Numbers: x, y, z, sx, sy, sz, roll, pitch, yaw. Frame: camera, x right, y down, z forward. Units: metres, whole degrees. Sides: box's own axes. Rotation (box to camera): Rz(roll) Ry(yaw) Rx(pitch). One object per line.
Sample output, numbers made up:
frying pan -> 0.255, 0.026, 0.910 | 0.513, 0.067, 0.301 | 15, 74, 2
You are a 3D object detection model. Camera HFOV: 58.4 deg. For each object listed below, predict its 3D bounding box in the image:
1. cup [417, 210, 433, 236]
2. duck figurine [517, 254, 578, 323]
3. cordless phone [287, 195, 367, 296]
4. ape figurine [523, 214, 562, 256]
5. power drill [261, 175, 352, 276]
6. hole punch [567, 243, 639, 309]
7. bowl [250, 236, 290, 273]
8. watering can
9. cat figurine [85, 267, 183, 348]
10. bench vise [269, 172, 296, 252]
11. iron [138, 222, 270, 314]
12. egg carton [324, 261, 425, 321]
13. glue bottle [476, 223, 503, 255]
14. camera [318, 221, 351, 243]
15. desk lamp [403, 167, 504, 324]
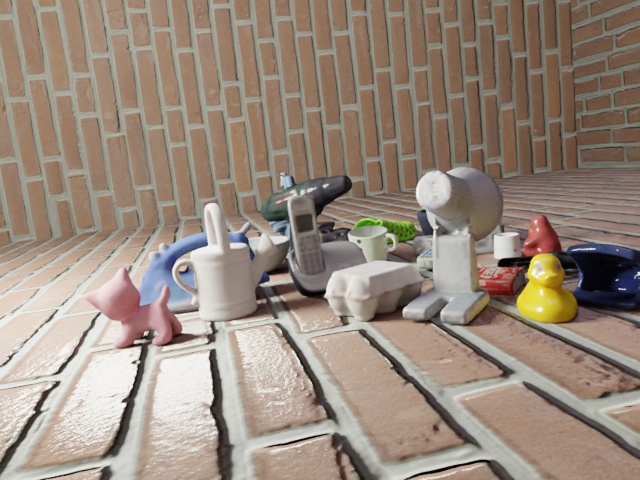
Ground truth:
cup -> 0.275, -0.027, 1.382 | 0.092, 0.095, 0.117 | -10, 9, -23
duck figurine -> 0.312, 0.060, 0.793 | 0.077, 0.086, 0.104 | -6, 9, 7
cordless phone -> 0.010, 0.004, 1.069 | 0.148, 0.185, 0.094 | -10, 9, -23
ape figurine -> 0.432, -0.005, 1.117 | 0.078, 0.092, 0.076 | -8, 9, -11
power drill -> -0.021, -0.028, 1.230 | 0.228, 0.208, 0.076 | -1, 10, 32
hole punch -> 0.417, 0.043, 0.813 | 0.101, 0.091, 0.108 | -13, 10, -36
bowl -> -0.146, 0.041, 1.322 | 0.167, 0.075, 0.167 | -6, 8, 1
watering can -> -0.163, 0.032, 0.986 | 0.173, 0.194, 0.100 | -14, 11, -41
cat figurine -> -0.286, 0.100, 0.879 | 0.127, 0.118, 0.067 | -6, 9, 6
bench vise -> -0.052, -0.069, 1.489 | 0.122, 0.220, 0.206 | -14, 11, -39
iron -> -0.233, 0.053, 1.079 | 0.259, 0.141, 0.118 | -10, 9, -20
egg carton -> 0.087, 0.077, 0.912 | 0.151, 0.069, 0.107 | -13, 11, -38
glue bottle -> 0.356, -0.057, 1.251 | 0.078, 0.173, 0.037 | -6, 9, 3
camera -> 0.034, 0.003, 1.346 | 0.137, 0.101, 0.142 | -14, 11, -42
desk lamp -> 0.203, -0.003, 0.869 | 0.117, 0.213, 0.204 | -2, 10, 30
